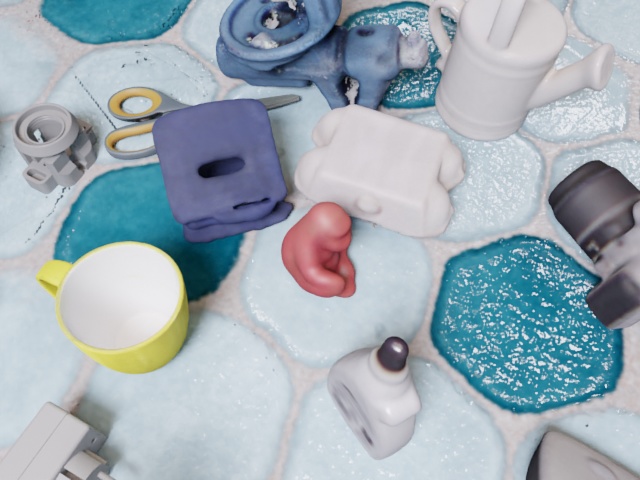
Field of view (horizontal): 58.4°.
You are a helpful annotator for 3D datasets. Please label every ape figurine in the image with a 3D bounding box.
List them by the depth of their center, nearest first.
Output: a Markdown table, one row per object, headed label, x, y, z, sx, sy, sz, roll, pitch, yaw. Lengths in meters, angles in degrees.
| label | x | y | z | sx | sy | sz | roll | pitch | yaw |
| --- | --- | --- | --- | --- | --- | --- | --- | --- | --- |
| ape figurine | 0.004 | 0.002 | 0.484 | 0.076 | 0.092 | 0.078 | 25 | 63 | 10 |

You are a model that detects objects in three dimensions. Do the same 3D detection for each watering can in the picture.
| label | x | y | z | sx | sy | sz | roll | pitch | yaw |
| --- | --- | --- | --- | --- | --- | --- | --- | --- | --- |
| watering can | 0.185 | -0.189 | 0.538 | 0.172 | 0.194 | 0.101 | 13 | 62 | 4 |

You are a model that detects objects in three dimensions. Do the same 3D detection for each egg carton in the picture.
| label | x | y | z | sx | sy | sz | roll | pitch | yaw |
| --- | --- | --- | --- | --- | --- | --- | --- | --- | --- |
| egg carton | 0.056 | -0.062 | 0.534 | 0.150 | 0.069 | 0.107 | 18 | 63 | 7 |

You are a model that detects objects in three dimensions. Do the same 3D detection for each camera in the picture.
| label | x | y | z | sx | sy | sz | roll | pitch | yaw |
| --- | --- | --- | --- | --- | --- | --- | --- | --- | --- |
| camera | 0.284 | -0.016 | 0.504 | 0.143 | 0.101 | 0.136 | -27 | 66 | -16 |

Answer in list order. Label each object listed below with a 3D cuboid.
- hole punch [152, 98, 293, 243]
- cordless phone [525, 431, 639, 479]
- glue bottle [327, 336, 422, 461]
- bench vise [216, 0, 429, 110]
| label | x | y | z | sx | sy | sz | roll | pitch | yaw |
| --- | --- | --- | --- | --- | --- | --- | --- | --- | --- |
| hole punch | -0.085 | -0.062 | 0.514 | 0.109 | 0.091 | 0.101 | -15 | 64 | -11 |
| cordless phone | 0.214 | 0.175 | 0.350 | 0.147 | 0.185 | 0.094 | 28 | 64 | 12 |
| glue bottle | 0.040 | 0.100 | 0.388 | 0.037 | 0.173 | 0.078 | -28 | 66 | -16 |
| bench vise | -0.001 | -0.223 | 0.531 | 0.207 | 0.220 | 0.121 | -1 | 62 | -3 |
